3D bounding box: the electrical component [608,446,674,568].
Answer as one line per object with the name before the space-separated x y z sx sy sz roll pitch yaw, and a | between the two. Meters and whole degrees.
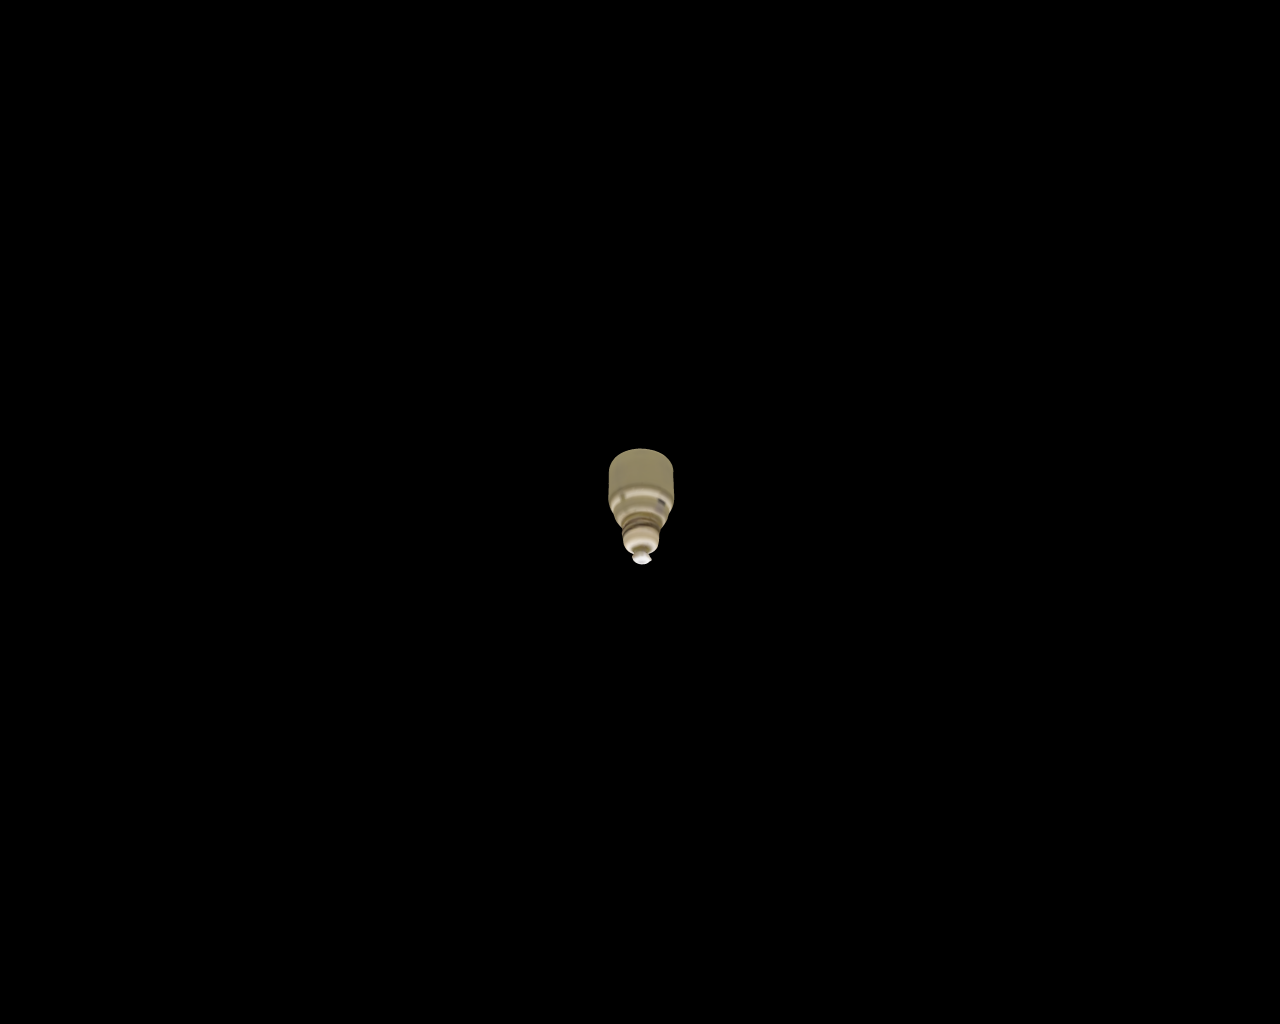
electrical component | 0.001 -0.003 0.650 0.040 0.078 0.040 0 -35 0
